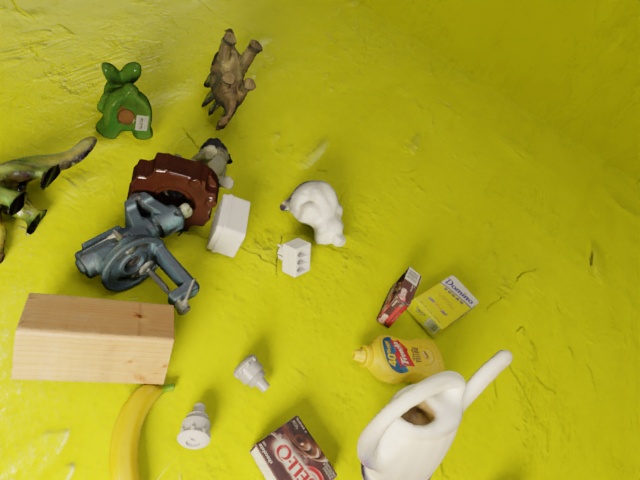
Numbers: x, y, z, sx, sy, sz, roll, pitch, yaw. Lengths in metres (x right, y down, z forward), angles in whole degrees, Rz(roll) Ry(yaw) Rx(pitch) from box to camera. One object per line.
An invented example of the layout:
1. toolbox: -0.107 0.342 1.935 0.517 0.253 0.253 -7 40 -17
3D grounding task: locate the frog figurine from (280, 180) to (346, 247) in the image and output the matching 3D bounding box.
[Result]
1. frog figurine: 0.004 -0.060 1.184 0.137 0.121 0.162 12 28 -50

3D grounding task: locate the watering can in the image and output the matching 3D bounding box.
1. watering can: 0.188 0.301 0.853 0.349 0.220 0.105 -8 35 -38

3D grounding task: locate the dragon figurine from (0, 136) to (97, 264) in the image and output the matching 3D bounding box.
1. dragon figurine: -0.588 -0.099 0.877 0.242 0.119 0.420 18 39 -3
